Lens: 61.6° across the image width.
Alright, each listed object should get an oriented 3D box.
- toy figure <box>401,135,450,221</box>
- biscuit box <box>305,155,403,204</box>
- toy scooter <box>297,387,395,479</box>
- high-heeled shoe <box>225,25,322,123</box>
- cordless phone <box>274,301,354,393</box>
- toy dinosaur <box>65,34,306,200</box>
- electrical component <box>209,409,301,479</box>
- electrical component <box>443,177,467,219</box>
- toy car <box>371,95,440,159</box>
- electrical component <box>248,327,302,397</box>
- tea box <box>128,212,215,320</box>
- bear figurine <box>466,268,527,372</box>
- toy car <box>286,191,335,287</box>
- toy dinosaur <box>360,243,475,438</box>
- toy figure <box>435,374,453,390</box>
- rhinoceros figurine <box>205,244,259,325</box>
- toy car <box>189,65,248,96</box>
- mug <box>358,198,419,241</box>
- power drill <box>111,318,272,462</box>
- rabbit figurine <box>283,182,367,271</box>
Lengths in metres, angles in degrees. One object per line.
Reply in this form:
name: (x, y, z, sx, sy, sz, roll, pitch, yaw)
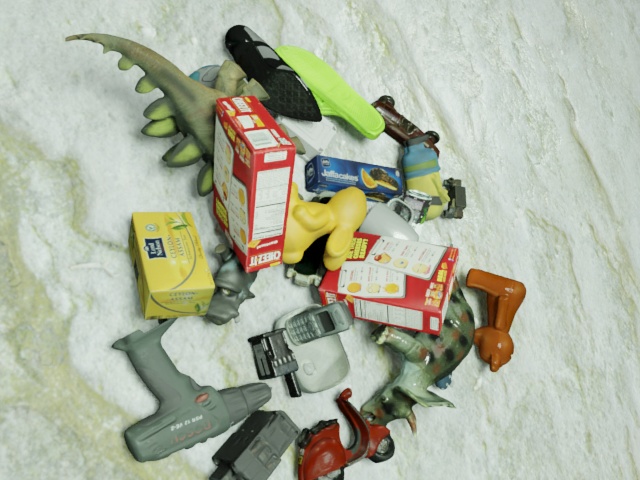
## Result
toy figure: (0.217, -0.130, 1.148, 0.082, 0.089, 0.180, -48, 120, -75)
biscuit box: (0.069, -0.121, 1.087, 0.202, 0.059, 0.063, 5, 72, -27)
toy scooter: (0.033, 0.332, 0.911, 0.184, 0.075, 0.135, -16, 79, -26)
high-heeled shoe: (-0.087, -0.317, 1.036, 0.248, 0.086, 0.145, 41, 23, -8)
cordless phone: (0.015, 0.172, 0.892, 0.089, 0.184, 0.146, -20, 84, -36)
toy dinosaur: (-0.173, -0.186, 0.872, 0.198, 0.105, 0.470, -46, 131, -3)
electrical component: (-0.105, 0.323, 0.818, 0.058, 0.115, 0.134, 48, 57, -5)
electrical component: (0.293, -0.092, 1.191, 0.045, 0.078, 0.102, 10, 72, -14)
toy car: (0.194, -0.242, 1.200, 0.202, 0.053, 0.089, 33, 59, -15)
electrical component: (-0.073, 0.210, 0.898, 0.048, 0.075, 0.119, -12, 83, -32)
tea box: (-0.232, 0.034, 0.826, 0.098, 0.068, 0.170, -2, 46, -31)
bear figurine: (0.359, 0.169, 1.138, 0.120, 0.132, 0.195, 4, 103, -62)
toy car: (-0.002, -0.003, 1.006, 0.074, 0.056, 0.202, 17, 65, 7)
toy dinosaur: (0.221, 0.181, 1.014, 0.192, 0.131, 0.405, 44, 63, 3)
toy figure: (0.260, 0.228, 1.083, 0.064, 0.058, 0.154, 32, 66, -9)
rhinoceros figurine: (-0.138, 0.054, 0.897, 0.073, 0.112, 0.190, 17, 48, 8)
toy car: (-0.171, -0.256, 0.975, 0.161, 0.103, 0.109, 44, 60, -7)
mug: (0.147, -0.022, 1.061, 0.107, 0.080, 0.109, 36, 77, 13)
power drill: (-0.207, 0.211, 0.828, 0.232, 0.086, 0.207, -26, 95, -32)
rabbit figurine: (0.004, -0.034, 0.923, 0.173, 0.121, 0.162, -17, 68, -9)
